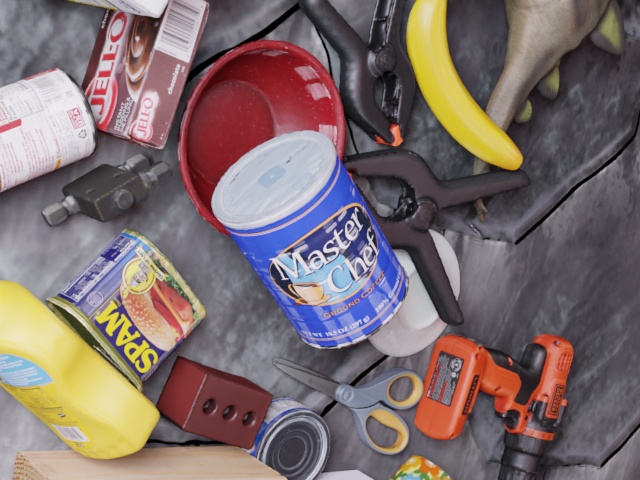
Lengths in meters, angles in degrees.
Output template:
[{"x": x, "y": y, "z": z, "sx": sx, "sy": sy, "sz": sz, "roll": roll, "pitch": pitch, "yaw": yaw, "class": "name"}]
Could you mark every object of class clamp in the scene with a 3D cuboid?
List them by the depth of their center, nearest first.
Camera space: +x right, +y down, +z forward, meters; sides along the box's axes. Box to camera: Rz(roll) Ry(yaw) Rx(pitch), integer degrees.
[{"x": 0.052, "y": -0.169, "z": 0.939, "sx": 0.120, "sy": 0.039, "sz": 0.171, "roll": -34, "pitch": 125, "yaw": -20, "class": "clamp"}, {"x": 0.097, "y": -0.033, "z": 0.992, "sx": 0.209, "sy": 0.036, "sz": 0.164, "roll": 33, "pitch": 86, "yaw": -28, "class": "clamp"}]

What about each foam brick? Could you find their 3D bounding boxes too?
[{"x": -0.089, "y": 0.138, "z": 0.904, "sx": 0.078, "sy": 0.051, "sz": 0.053, "roll": 25, "pitch": 87, "yaw": -39, "class": "foam brick"}]

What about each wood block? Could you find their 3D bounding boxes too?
[{"x": -0.140, "y": 0.225, "z": 0.865, "sx": 0.205, "sy": 0.090, "sz": 0.091, "roll": 8, "pitch": 96, "yaw": -38, "class": "wood block"}]

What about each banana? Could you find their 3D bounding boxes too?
[{"x": 0.124, "y": -0.146, "z": 0.979, "sx": 0.037, "sy": 0.070, "sz": 0.198, "roll": -51, "pitch": 123, "yaw": -54, "class": "banana"}]

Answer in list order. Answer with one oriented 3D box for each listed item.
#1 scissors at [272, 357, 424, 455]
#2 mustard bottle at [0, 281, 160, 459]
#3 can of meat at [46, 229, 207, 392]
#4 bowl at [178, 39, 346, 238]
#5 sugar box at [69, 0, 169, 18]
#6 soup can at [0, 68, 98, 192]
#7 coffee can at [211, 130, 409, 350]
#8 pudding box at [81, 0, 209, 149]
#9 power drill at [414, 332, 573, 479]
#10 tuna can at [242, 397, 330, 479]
[{"x": 0.037, "y": 0.135, "z": 1.025, "sx": 0.096, "sy": 0.016, "sz": 0.201, "roll": -52, "pitch": 127, "yaw": -16, "class": "scissors"}, {"x": -0.206, "y": 0.084, "z": 0.770, "sx": 0.191, "sy": 0.096, "sz": 0.058, "roll": 51, "pitch": 54, "yaw": -34, "class": "mustard bottle"}, {"x": -0.148, "y": 0.054, "z": 0.834, "sx": 0.083, "sy": 0.058, "sz": 0.102, "roll": -47, "pitch": 126, "yaw": -22, "class": "can of meat"}, {"x": -0.057, "y": -0.083, "z": 0.866, "sx": 0.161, "sy": 0.055, "sz": 0.162, "roll": -11, "pitch": 109, "yaw": -35, "class": "bowl"}, {"x": -0.143, "y": -0.200, "z": 0.690, "sx": 0.048, "sy": 0.176, "sz": 0.093, "roll": 30, "pitch": 84, "yaw": -39, "class": "sugar box"}, {"x": -0.215, "y": -0.072, "z": 0.740, "sx": 0.102, "sy": 0.069, "sz": 0.068, "roll": -27, "pitch": 117, "yaw": -30, "class": "soup can"}, {"x": -0.005, "y": 0.001, "z": 0.826, "sx": 0.102, "sy": 0.103, "sz": 0.140, "roll": -46, "pitch": 126, "yaw": -19, "class": "coffee can"}, {"x": -0.132, "y": -0.128, "z": 0.775, "sx": 0.039, "sy": 0.090, "sz": 0.113, "roll": 20, "pitch": 89, "yaw": -41, "class": "pudding box"}, {"x": 0.184, "y": 0.180, "z": 1.125, "sx": 0.187, "sy": 0.057, "sz": 0.184, "roll": 16, "pitch": 88, "yaw": -42, "class": "power drill"}, {"x": -0.033, "y": 0.189, "z": 0.973, "sx": 0.085, "sy": 0.034, "sz": 0.086, "roll": -11, "pitch": 109, "yaw": -35, "class": "tuna can"}]
